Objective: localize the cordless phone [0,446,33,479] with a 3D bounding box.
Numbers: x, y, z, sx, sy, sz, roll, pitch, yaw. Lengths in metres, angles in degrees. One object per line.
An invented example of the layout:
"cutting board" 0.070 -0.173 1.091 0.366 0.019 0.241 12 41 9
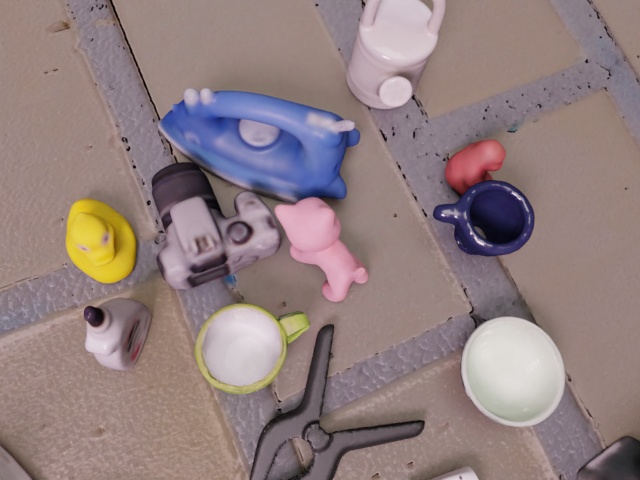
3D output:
"cordless phone" -0.358 0.237 0.525 0.147 0.185 0.094 38 74 6

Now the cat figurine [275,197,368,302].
"cat figurine" 0.006 0.002 0.666 0.067 0.117 0.127 -41 82 -15

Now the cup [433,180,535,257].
"cup" 0.188 -0.017 0.703 0.118 0.095 0.092 5 73 -4

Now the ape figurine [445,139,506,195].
"ape figurine" 0.205 -0.096 0.729 0.076 0.092 0.078 21 73 1

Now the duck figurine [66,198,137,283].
"duck figurine" -0.259 -0.006 0.658 0.077 0.086 0.104 -26 78 -12

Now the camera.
"camera" -0.132 -0.029 0.670 0.143 0.101 0.137 -22 77 -11

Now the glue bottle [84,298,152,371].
"glue bottle" -0.214 0.090 0.589 0.037 0.173 0.078 12 73 -2

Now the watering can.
"watering can" 0.097 -0.246 0.708 0.101 0.194 0.173 -15 76 -10

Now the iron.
"iron" -0.079 -0.135 0.685 0.258 0.141 0.119 13 73 -2

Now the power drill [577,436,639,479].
"power drill" 0.361 0.260 0.581 0.230 0.208 0.075 -31 79 -13
